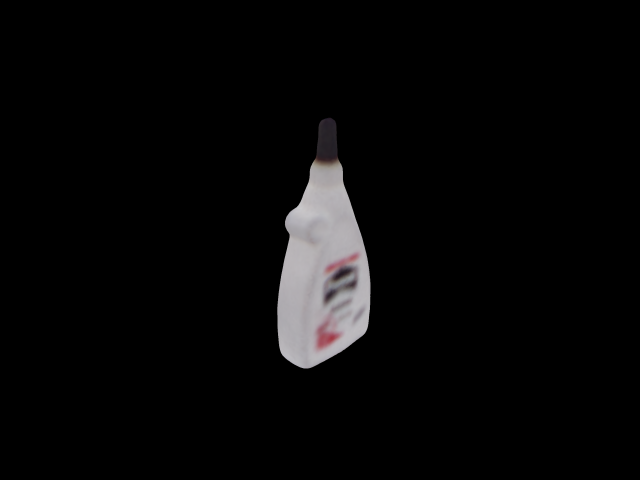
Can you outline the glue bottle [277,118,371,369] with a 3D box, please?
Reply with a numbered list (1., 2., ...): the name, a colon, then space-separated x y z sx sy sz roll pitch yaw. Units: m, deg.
1. glue bottle: 0.004 0.001 0.400 0.037 0.173 0.078 20 32 36
